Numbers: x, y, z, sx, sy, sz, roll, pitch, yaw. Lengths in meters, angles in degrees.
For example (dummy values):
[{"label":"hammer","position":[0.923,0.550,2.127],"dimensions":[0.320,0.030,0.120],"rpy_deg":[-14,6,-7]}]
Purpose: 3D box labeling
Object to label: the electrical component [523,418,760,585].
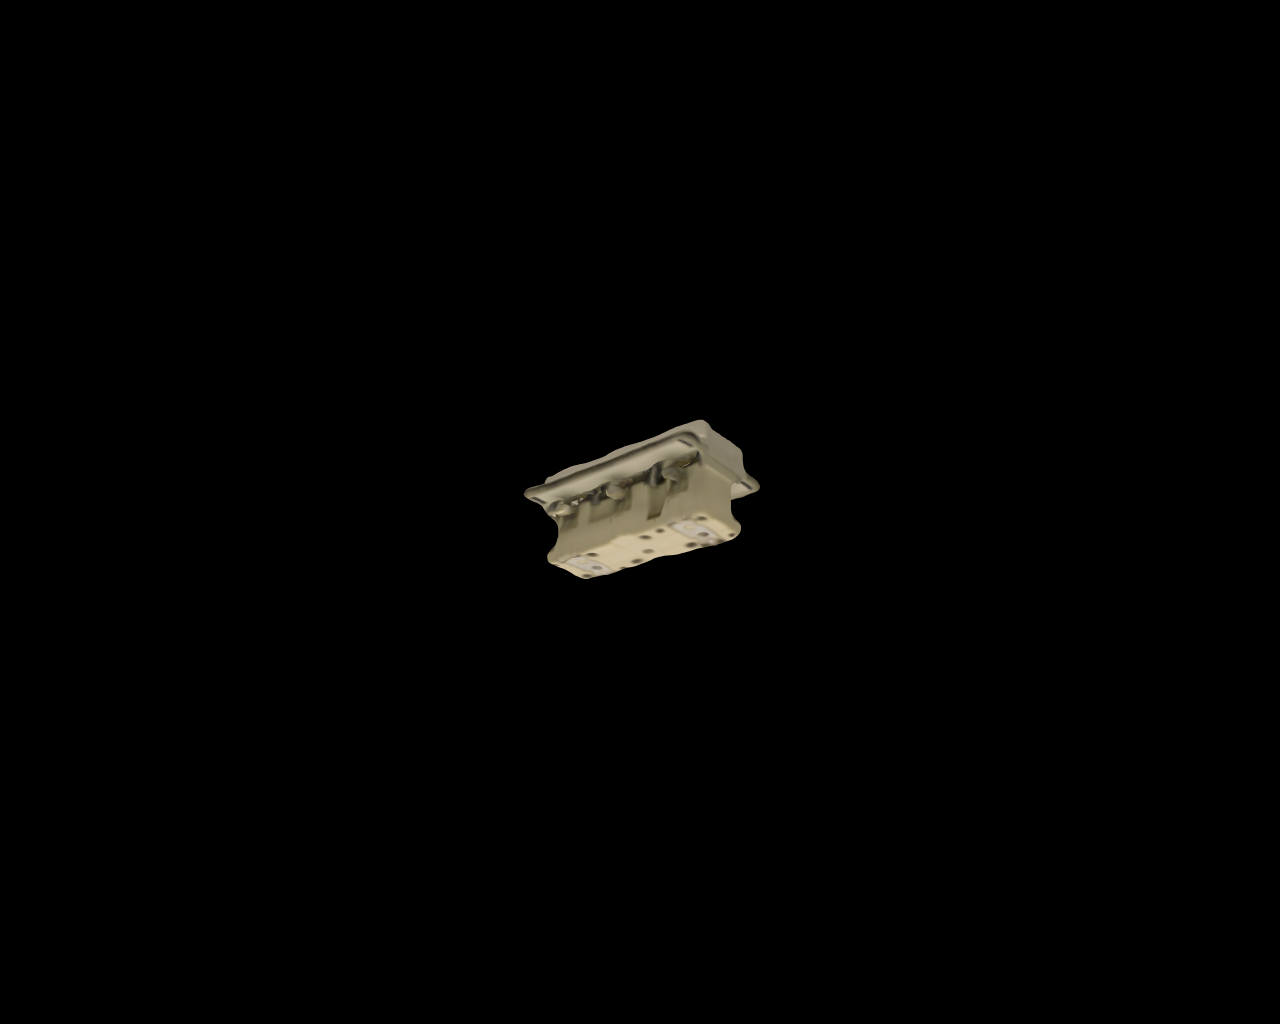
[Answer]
[{"label":"electrical component","position":[0.001,-0.003,0.650],"dimensions":[0.121,0.063,0.078],"rpy_deg":[-18,-32,31]}]
